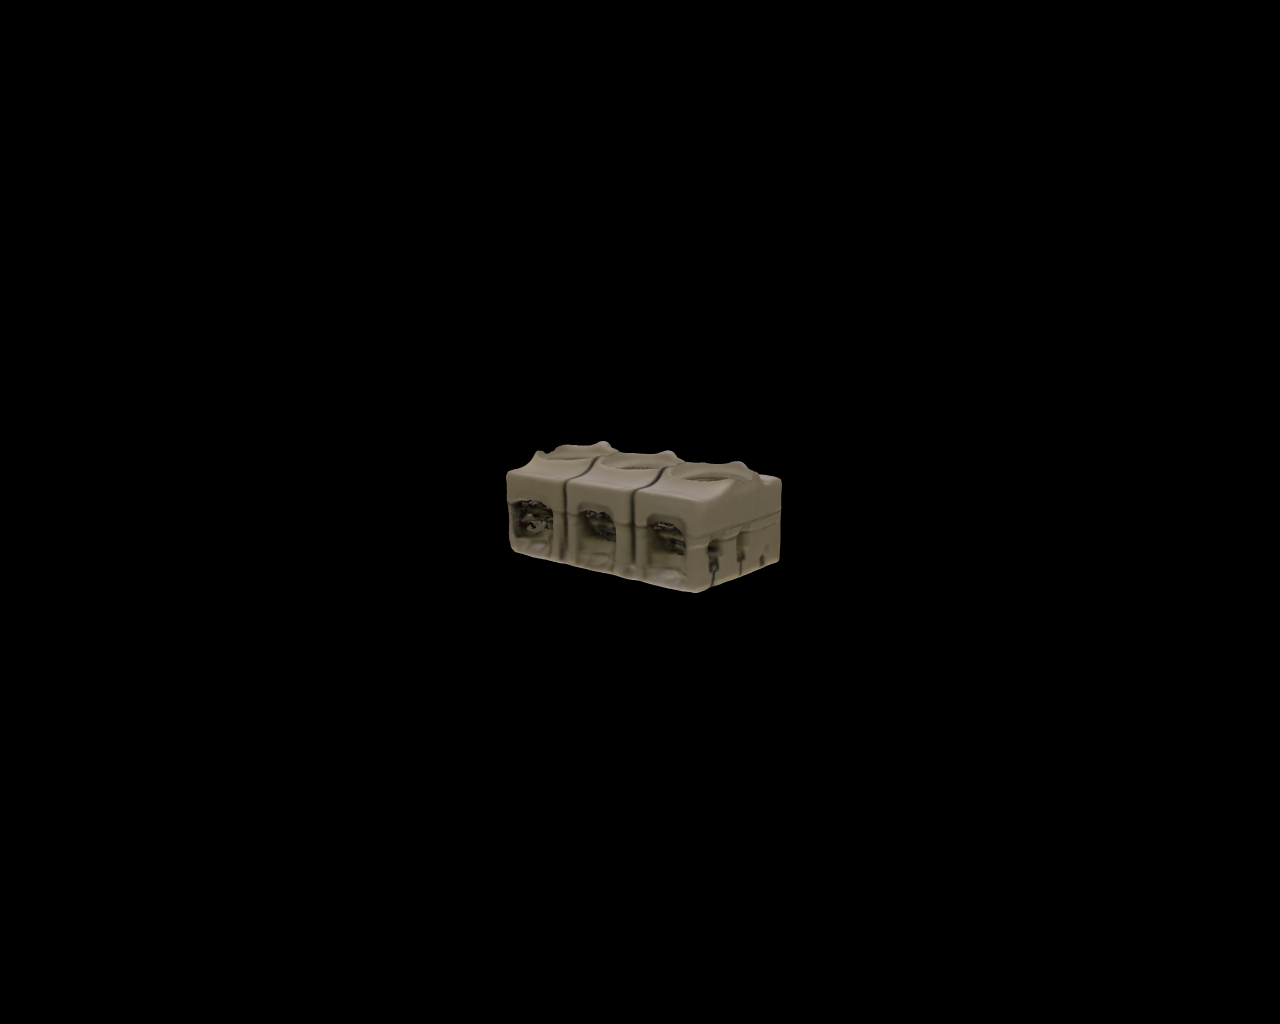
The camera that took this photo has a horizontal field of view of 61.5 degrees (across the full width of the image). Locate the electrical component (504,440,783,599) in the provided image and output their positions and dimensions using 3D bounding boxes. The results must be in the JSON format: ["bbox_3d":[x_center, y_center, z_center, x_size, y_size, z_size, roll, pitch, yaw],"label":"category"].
[{"bbox_3d":[0.001,-0.003,0.650,0.150,0.061,0.090,11,18,37],"label":"electrical component"}]
